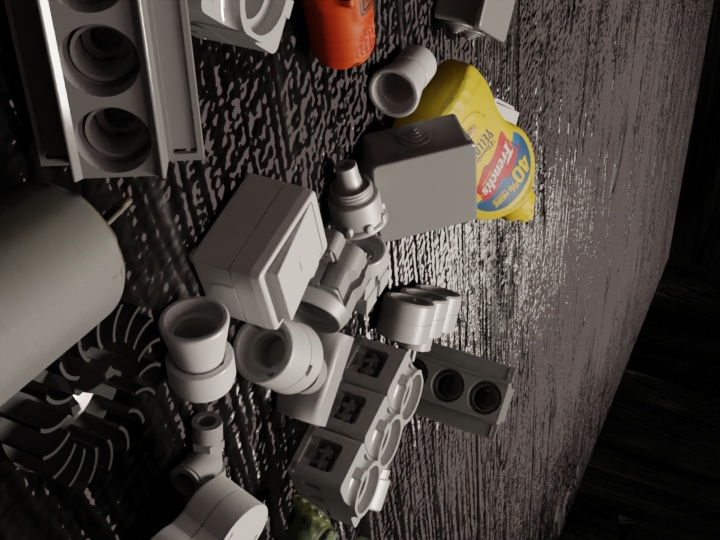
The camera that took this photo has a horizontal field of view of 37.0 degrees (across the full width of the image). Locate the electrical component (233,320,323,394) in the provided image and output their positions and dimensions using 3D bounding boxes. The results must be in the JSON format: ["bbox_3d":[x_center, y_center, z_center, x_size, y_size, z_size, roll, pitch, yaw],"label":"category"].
[{"bbox_3d":[-0.061,0.061,0.790,0.047,0.055,0.055,30,77,-65],"label":"electrical component"}]

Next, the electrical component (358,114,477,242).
[{"bbox_3d":[0.050,-0.079,0.912,0.099,0.100,0.048,82,-9,-47],"label":"electrical component"}]

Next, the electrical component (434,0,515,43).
[{"bbox_3d":[0.110,-0.263,0.989,0.100,0.048,0.099,-6,111,-67],"label":"electrical component"}]

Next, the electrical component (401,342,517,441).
[{"bbox_3d":[0.099,0.125,1.147,0.063,0.121,0.078,33,75,-71],"label":"electrical component"}]

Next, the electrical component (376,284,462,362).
[{"bbox_3d":[0.057,0.060,1.090,0.138,0.052,0.073,-12,116,-67],"label":"electrical component"}]

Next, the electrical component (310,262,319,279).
[{"bbox_3d":[-0.056,0.008,0.784,0.046,0.040,0.040,-68,159,0],"label":"electrical component"}]

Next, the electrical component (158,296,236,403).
[{"bbox_3d":[-0.103,0.051,0.688,0.045,0.045,0.055,-52,151,-44],"label":"electrical component"}]

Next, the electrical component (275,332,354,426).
[{"bbox_3d":[-0.043,0.082,0.866,0.079,0.043,0.077,30,77,-69],"label":"electrical component"}]

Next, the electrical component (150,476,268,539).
[{"bbox_3d":[-0.108,0.208,0.713,0.138,0.074,0.052,-45,152,-30],"label":"electrical component"}]

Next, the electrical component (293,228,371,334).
[{"bbox_3d":[-0.028,0.012,0.833,0.078,0.058,0.057,71,37,-57],"label":"electrical component"}]

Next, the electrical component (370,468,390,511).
[{"bbox_3d":[0.012,0.211,1.104,0.040,0.040,0.078,30,77,-69],"label":"electrical component"}]

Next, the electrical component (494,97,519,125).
[{"bbox_3d":[0.115,-0.144,1.073,0.096,0.061,0.061,-2,108,-68],"label":"electrical component"}]

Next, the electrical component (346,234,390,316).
[{"bbox_3d":[0.000,0.000,0.913,0.066,0.048,0.055,-57,161,-38],"label":"electrical component"}]

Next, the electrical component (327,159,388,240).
[{"bbox_3d":[-0.005,-0.059,0.857,0.048,0.048,0.062,-55,144,-40],"label":"electrical component"}]

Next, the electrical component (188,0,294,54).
[{"bbox_3d":[-0.063,-0.202,0.577,0.089,0.062,0.150,11,95,-69],"label":"electrical component"}]

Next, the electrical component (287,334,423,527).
[{"bbox_3d":[0.001,0.151,1.001,0.150,0.062,0.089,-62,156,-29],"label":"electrical component"}]

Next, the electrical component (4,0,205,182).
[{"bbox_3d":[-0.117,-0.110,0.498,0.063,0.079,0.121,-96,-176,-52],"label":"electrical component"}]

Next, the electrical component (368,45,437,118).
[{"bbox_3d":[0.039,-0.161,0.897,0.065,0.044,0.044,-56,153,-49],"label":"electrical component"}]

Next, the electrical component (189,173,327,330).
[{"bbox_3d":[-0.060,-0.017,0.724,0.096,0.061,0.061,-60,155,-32],"label":"electrical component"}]
